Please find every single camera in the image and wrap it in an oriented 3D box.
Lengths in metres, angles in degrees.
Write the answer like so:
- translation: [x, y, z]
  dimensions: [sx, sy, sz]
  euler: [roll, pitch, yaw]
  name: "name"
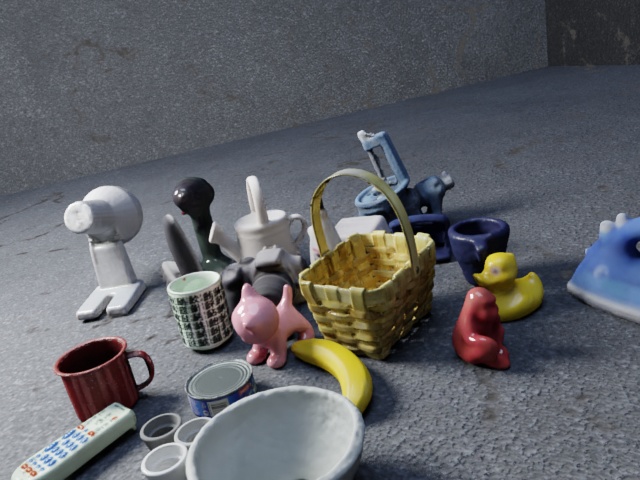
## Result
- translation: [-0.093, 0.076, 0.915]
  dimensions: [0.143, 0.101, 0.137]
  euler: [-9, 20, 6]
  name: "camera"

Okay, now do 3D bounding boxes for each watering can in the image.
- translation: [-0.113, -0.020, 1.051]
  dimensions: [0.173, 0.194, 0.100]
  euler: [-23, 23, -29]
  name: "watering can"

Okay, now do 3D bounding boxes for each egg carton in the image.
- translation: [0.072, 0.005, 1.068]
  dimensions: [0.107, 0.069, 0.150]
  euler: [-4, 21, 20]
  name: "egg carton"

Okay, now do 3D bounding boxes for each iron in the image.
- translation: [0.429, 0.025, 0.706]
  dimensions: [0.119, 0.141, 0.257]
  euler: [-27, 25, -38]
  name: "iron"

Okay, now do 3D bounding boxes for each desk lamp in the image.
- translation: [-0.408, 0.012, 1.096]
  dimensions: [0.118, 0.214, 0.203]
  euler: [-11, 20, 2]
  name: "desk lamp"

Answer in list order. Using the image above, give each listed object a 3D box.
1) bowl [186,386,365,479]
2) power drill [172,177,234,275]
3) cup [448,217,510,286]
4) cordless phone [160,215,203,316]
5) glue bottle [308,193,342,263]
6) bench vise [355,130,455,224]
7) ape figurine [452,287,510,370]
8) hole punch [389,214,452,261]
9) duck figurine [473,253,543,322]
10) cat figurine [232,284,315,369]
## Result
- translation: [-0.035, 0.215, 0.538]
  dimensions: [0.167, 0.075, 0.167]
  euler: [-10, 20, 4]
  name: "bowl"
- translation: [-0.229, -0.027, 1.113]
  dimensions: [0.075, 0.209, 0.229]
  euler: [-13, 20, -3]
  name: "power drill"
- translation: [0.246, 0.027, 0.873]
  dimensions: [0.091, 0.095, 0.118]
  euler: [-7, 20, 13]
  name: "cup"
- translation: [-0.231, 0.035, 0.978]
  dimensions: [0.094, 0.185, 0.147]
  euler: [-20, 21, -23]
  name: "cordless phone"
- translation: [0.009, 0.003, 0.951]
  dimensions: [0.037, 0.173, 0.077]
  euler: [-26, 24, -35]
  name: "glue bottle"
- translation: [0.155, -0.125, 1.156]
  dimensions: [0.208, 0.220, 0.121]
  euler: [-17, 20, -16]
  name: "bench vise"
- translation: [0.197, 0.102, 0.696]
  dimensions: [0.075, 0.092, 0.078]
  euler: [8, 27, 42]
  name: "ape figurine"
- translation: [0.180, -0.014, 1.029]
  dimensions: [0.108, 0.091, 0.101]
  euler: [-7, 20, 13]
  name: "hole punch"
- translation: [0.257, 0.058, 0.794]
  dimensions: [0.104, 0.086, 0.077]
  euler: [-15, 20, -10]
  name: "duck figurine"
- translation: [-0.072, 0.109, 0.787]
  dimensions: [0.067, 0.118, 0.128]
  euler: [3, 24, 35]
  name: "cat figurine"
